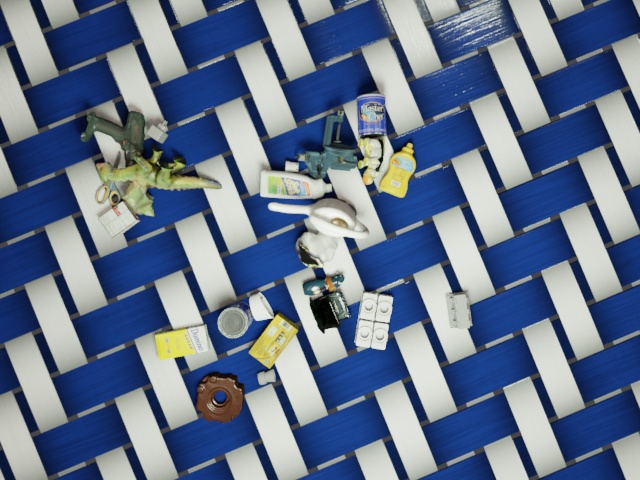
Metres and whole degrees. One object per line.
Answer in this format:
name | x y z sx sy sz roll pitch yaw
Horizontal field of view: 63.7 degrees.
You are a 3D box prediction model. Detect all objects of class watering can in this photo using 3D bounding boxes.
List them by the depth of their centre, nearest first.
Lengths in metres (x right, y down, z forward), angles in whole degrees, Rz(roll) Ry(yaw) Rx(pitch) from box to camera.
watering can | 0.005 -0.088 1.757 0.348 0.227 0.102 20 108 0

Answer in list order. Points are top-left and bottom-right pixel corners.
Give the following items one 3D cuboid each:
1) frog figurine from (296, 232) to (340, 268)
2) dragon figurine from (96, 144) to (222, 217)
frog figurine | -0.005 0.016 1.826 0.138 0.120 0.162 33 54 8
dragon figurine | -0.578 -0.188 1.813 0.407 0.125 0.239 27 114 -21
